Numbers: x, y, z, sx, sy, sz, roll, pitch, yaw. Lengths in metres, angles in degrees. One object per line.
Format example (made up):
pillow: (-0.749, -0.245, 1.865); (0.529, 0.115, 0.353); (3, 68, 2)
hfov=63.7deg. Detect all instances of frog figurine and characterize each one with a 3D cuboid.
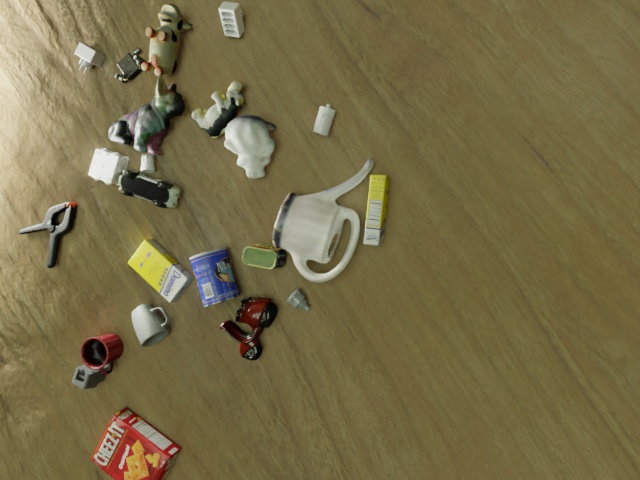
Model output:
frog figurine: (-0.190, -0.249, 1.380); (0.137, 0.122, 0.161); (7, 81, -5)

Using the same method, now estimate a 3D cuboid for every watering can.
watering can: (0.004, -0.067, 1.341); (0.225, 0.103, 0.349); (17, 85, 13)
